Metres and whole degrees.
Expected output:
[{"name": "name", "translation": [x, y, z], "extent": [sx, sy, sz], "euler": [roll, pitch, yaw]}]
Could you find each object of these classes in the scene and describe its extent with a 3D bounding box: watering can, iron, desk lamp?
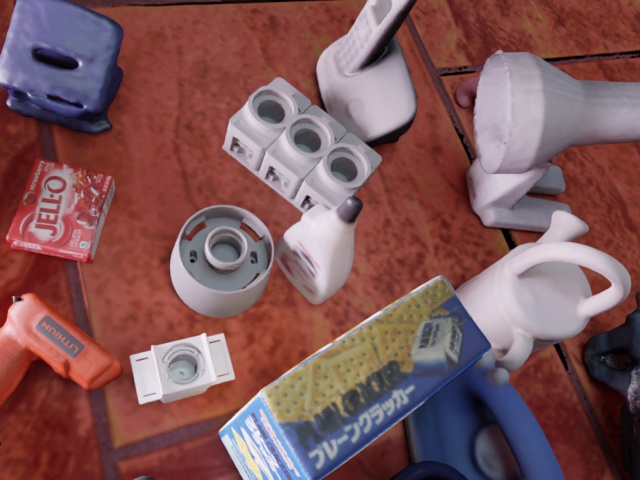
[{"name": "watering can", "translation": [0.215, 0.047, 0.564], "extent": [0.101, 0.194, 0.173], "euler": [13, 63, -11]}, {"name": "iron", "translation": [0.156, 0.184, 0.513], "extent": [0.119, 0.141, 0.258], "euler": [-12, 71, -22]}, {"name": "desk lamp", "translation": [0.243, -0.104, 0.631], "extent": [0.203, 0.213, 0.118], "euler": [5, 65, -15]}]

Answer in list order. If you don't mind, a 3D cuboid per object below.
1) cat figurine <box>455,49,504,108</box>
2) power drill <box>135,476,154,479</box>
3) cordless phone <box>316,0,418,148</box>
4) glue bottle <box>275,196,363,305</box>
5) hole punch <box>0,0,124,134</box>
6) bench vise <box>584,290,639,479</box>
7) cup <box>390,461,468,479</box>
[{"name": "cat figurine", "translation": [0.246, -0.179, 0.721], "extent": [0.067, 0.117, 0.127], "euler": [-23, 75, -25]}, {"name": "power drill", "translation": [-0.064, 0.259, 0.372], "extent": [0.229, 0.208, 0.076], "euler": [47, 62, 7]}, {"name": "cordless phone", "translation": [0.069, -0.200, 0.636], "extent": [0.094, 0.185, 0.147], "euler": [-9, 69, -21]}, {"name": "glue bottle", "translation": [0.005, 0.002, 0.530], "extent": [0.037, 0.173, 0.078], "euler": [-39, 82, -28]}, {"name": "hole punch", "translation": [-0.256, -0.175, 0.575], "extent": [0.109, 0.091, 0.101], "euler": [15, 63, -11]}, {"name": "bench vise", "translation": [0.355, 0.143, 0.550], "extent": [0.122, 0.219, 0.207], "euler": [-15, 71, -23]}, {"name": "cup", "translation": [0.083, 0.253, 0.485], "extent": [0.092, 0.095, 0.117], "euler": [-2, 67, -18]}]
